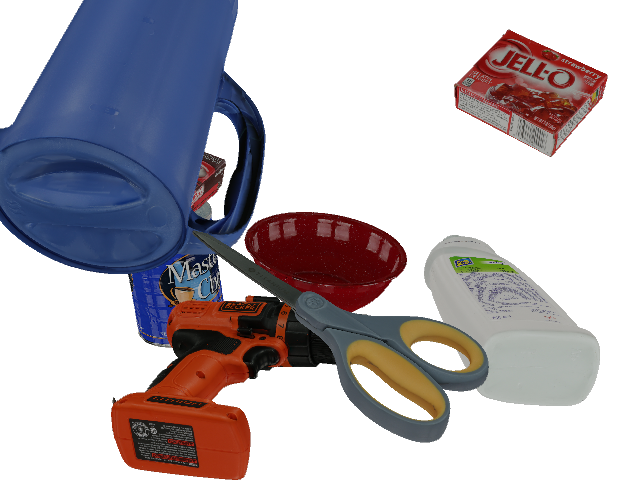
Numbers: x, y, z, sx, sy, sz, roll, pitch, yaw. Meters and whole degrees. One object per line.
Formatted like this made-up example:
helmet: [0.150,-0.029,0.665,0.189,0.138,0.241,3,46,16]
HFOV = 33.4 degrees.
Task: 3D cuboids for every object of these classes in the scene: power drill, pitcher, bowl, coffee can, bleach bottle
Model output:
power drill: [-0.057,0.104,0.807,0.185,0.057,0.187,0,23,20]
pitcher: [-0.123,-0.102,0.758,0.145,0.242,0.149,-9,-43,24]
bowl: [0.002,0.029,1.061,0.162,0.055,0.162,7,26,-4]
coffee can: [-0.164,0.033,1.192,0.103,0.140,0.103,-5,25,2]
bleach bottle: [0.154,0.054,0.942,0.102,0.068,0.251,5,21,-9]

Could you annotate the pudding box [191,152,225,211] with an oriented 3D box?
pudding box: [-0.151,-0.063,0.943,0.113,0.039,0.090,19,24,7]

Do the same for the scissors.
scissors: [0.016,0.040,0.614,0.096,0.016,0.202,-15,42,-32]

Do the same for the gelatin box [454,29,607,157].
gelatin box: [0.157,-0.113,0.801,0.089,0.073,0.030,32,-27,25]
